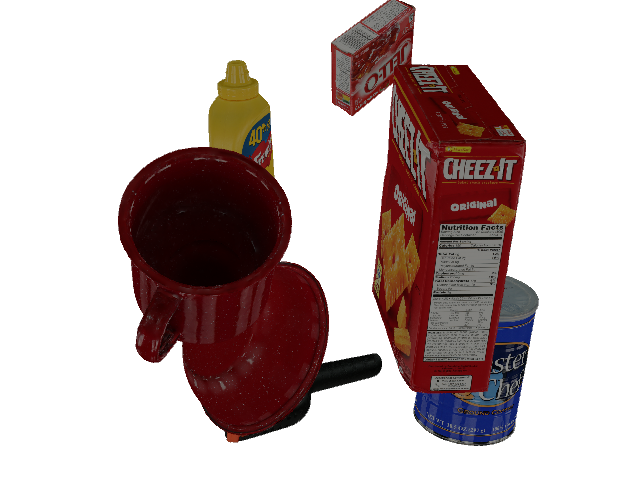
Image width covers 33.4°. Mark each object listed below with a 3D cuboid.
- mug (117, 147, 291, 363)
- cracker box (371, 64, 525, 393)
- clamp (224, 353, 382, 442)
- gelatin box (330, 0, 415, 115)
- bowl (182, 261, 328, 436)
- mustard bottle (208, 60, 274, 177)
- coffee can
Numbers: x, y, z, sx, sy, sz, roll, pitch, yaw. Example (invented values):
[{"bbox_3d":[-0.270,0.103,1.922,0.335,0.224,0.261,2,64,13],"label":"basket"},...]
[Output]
[{"bbox_3d":[-0.070,0.017,0.598,0.093,0.117,0.081,21,-30,4],"label":"mug"},{"bbox_3d":[0.092,-0.012,0.843,0.072,0.214,0.164,-1,28,-8],"label":"cracker box"},{"bbox_3d":[-0.034,0.149,1.120,0.165,0.036,0.209,12,26,14],"label":"clamp"},{"bbox_3d":[0.049,-0.167,0.970,0.030,0.073,0.089,35,59,26],"label":"gelatin box"},{"bbox_3d":[-0.070,0.085,0.931,0.162,0.162,0.055,0,-21,45],"label":"bowl"},{"bbox_3d":[-0.080,-0.089,1.091,0.058,0.192,0.096,7,27,20],"label":"mustard bottle"},{"bbox_3d":[0.149,0.112,1.037,0.103,0.140,0.103,5,22,-2],"label":"coffee can"}]
